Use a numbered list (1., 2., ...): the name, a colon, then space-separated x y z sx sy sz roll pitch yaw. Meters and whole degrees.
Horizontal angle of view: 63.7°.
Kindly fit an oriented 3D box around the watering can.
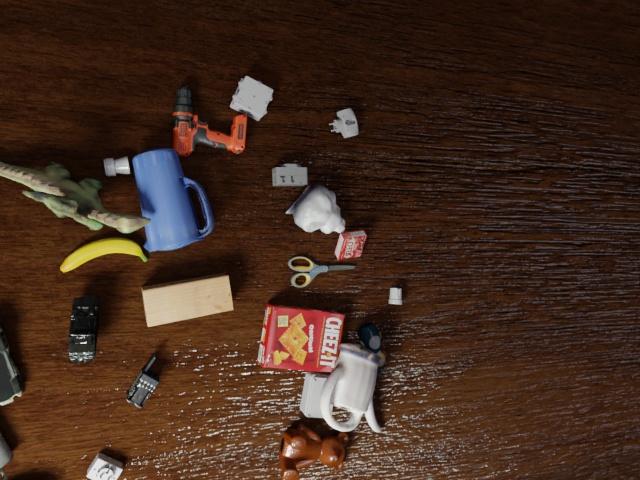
1. watering can: 0.105 0.407 1.401 0.342 0.104 0.227 39 63 -50

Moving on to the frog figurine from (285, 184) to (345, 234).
1. frog figurine: 0.004 -0.071 1.413 0.159 0.120 0.140 39 56 -4

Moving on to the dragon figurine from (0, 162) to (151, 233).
1. dragon figurine: -0.578 -0.105 1.130 0.408 0.243 0.122 22 87 -21
